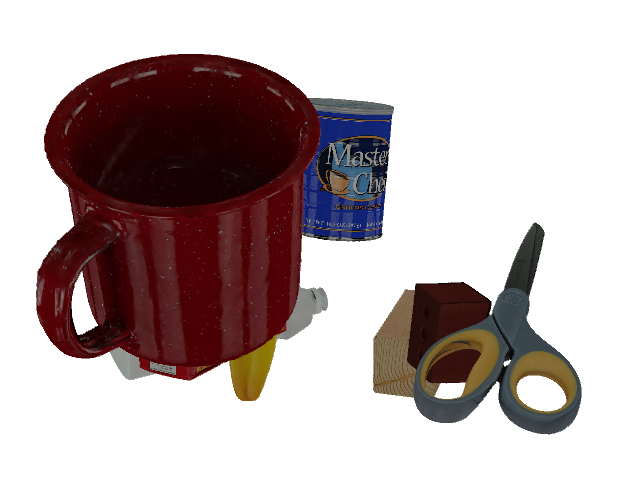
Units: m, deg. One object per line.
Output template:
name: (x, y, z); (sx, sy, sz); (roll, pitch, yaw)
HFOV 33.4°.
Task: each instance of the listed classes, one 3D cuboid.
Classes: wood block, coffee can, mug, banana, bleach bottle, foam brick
wood block: (0.146, 0.150, 1.591); (0.091, 0.090, 0.205); (5, 18, 16)
coffee can: (0.022, -0.078, 1.147); (0.103, 0.140, 0.103); (4, 12, -1)
mug: (-0.054, -0.002, 0.380); (0.093, 0.081, 0.117); (24, 46, 22)
banana: (-0.053, 0.011, 0.715); (0.037, 0.198, 0.069); (7, 30, 25)
bleach bottle: (-0.113, 0.087, 1.209); (0.250, 0.068, 0.103); (-11, 34, -24)
foam brick: (0.113, 0.081, 0.947); (0.051, 0.078, 0.053); (-2, 18, -21)

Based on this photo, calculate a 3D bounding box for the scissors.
scissors: (0.125, 0.048, 0.615); (0.096, 0.016, 0.201); (21, 38, 28)

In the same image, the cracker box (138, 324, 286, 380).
cracker box: (-0.104, 0.003, 1.007); (0.072, 0.214, 0.163); (7, 16, 31)
